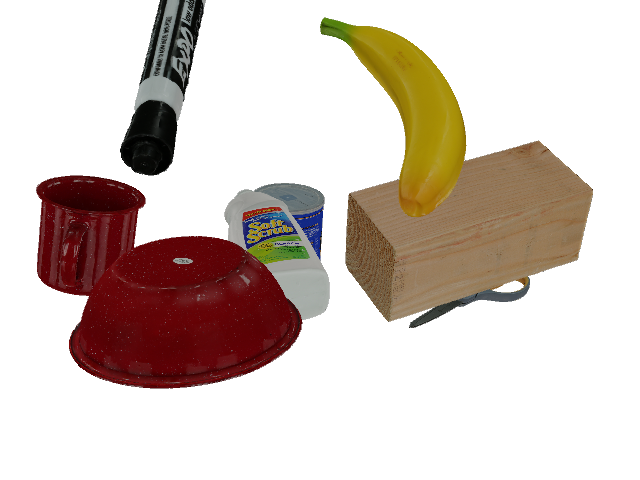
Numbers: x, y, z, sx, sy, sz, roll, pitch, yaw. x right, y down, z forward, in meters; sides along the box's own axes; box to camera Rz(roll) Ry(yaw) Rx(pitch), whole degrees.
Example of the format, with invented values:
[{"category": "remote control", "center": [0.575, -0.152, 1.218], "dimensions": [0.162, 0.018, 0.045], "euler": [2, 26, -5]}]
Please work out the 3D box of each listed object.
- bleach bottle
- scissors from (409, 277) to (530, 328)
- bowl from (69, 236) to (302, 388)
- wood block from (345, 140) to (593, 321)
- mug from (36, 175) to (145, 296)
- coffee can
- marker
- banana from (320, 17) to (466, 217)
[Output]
[{"category": "bleach bottle", "center": [-0.068, 0.005, 1.238], "dimensions": [0.102, 0.068, 0.251], "euler": [-7, 29, -14]}, {"category": "scissors", "center": [0.156, 0.053, 1.231], "dimensions": [0.201, 0.016, 0.096], "euler": [-10, 39, -33]}, {"category": "bowl", "center": [-0.094, 0.039, 0.733], "dimensions": [0.162, 0.055, 0.162], "euler": [-2, 22, 1]}, {"category": "wood block", "center": [0.135, -0.011, 0.990], "dimensions": [0.205, 0.090, 0.091], "euler": [-16, 42, -20]}, {"category": "mug", "center": [-0.204, 0.001, 0.922], "dimensions": [0.093, 0.081, 0.117], "euler": [9, 21, -5]}, {"category": "coffee can", "center": [-0.049, 0.002, 1.505], "dimensions": [0.103, 0.140, 0.103], "euler": [3, 24, -1]}, {"category": "marker", "center": [-0.059, -0.067, 0.415], "dimensions": [0.020, 0.020, 0.121], "euler": [0, 43, 2]}, {"category": "banana", "center": [0.056, -0.082, 0.682], "dimensions": [0.069, 0.037, 0.198], "euler": [-10, 44, -11]}]
